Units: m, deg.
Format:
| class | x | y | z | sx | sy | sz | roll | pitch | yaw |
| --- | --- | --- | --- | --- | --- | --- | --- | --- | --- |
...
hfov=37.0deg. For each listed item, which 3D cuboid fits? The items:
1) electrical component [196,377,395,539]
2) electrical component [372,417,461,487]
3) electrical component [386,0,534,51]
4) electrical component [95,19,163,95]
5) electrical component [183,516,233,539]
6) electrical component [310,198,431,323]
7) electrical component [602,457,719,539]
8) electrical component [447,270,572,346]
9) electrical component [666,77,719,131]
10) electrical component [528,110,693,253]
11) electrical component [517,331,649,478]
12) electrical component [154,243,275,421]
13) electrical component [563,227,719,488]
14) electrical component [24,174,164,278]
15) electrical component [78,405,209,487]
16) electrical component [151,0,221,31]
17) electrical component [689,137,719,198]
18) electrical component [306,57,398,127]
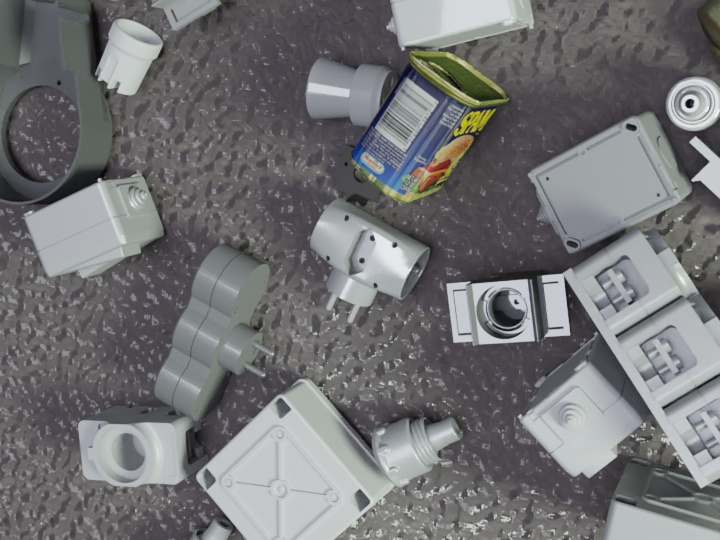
| class | x | y | z | sx | sy | sz | roll | pitch | yaw |
| --- | --- | --- | --- | --- | --- | --- | --- | --- | --- |
| electrical component | -0.049 | 0.158 | 0.820 | 0.109 | 0.056 | 0.108 | -45 | 82 | 21 |
| electrical component | 0.043 | 0.127 | 0.787 | 0.062 | 0.048 | 0.048 | -26 | 88 | 15 |
| electrical component | 0.061 | -0.183 | 0.722 | 0.096 | 0.062 | 0.061 | -10 | 95 | 22 |
| electrical component | -0.180 | -0.164 | 0.830 | 0.040 | 0.040 | 0.046 | 37 | 115 | 12 |
| electrical component | -0.125 | 0.228 | 0.867 | 0.048 | 0.048 | 0.062 | 35 | 102 | 13 |
| electrical component | 0.000 | 0.000 | 0.784 | 0.077 | 0.043 | 0.079 | 30 | 107 | 14 |
| electrical component | 0.215 | 0.172 | 0.693 | 0.109 | 0.109 | 0.056 | 14 | 100 | 19 |
| electrical component | 0.104 | 0.024 | 0.736 | 0.081 | 0.064 | 0.042 | -5 | 97 | 22 |
| electrical component | 0.210 | -0.105 | 0.677 | 0.035 | 0.061 | 0.035 | 3 | 99 | 20 |
| electrical component | 0.160 | -0.056 | 0.708 | 0.096 | 0.061 | 0.061 | -28 | 89 | 30 |
| electrical component | 0.151 | 0.092 | 0.711 | 0.061 | 0.096 | 0.062 | 47 | 111 | 4 |
| electrical component | -0.100 | 0.056 | 0.826 | 0.074 | 0.052 | 0.138 | 28 | 107 | 15 |
| electrical component | 0.199 | 0.053 | 0.672 | 0.062 | 0.089 | 0.150 | -34 | 73 | 12 |
| electrical component | -0.202 | -0.034 | 0.846 | 0.096 | 0.062 | 0.061 | -21 | 90 | 23 |
| electrical component | -0.176 | 0.141 | 0.866 | 0.089 | 0.056 | 0.050 | -1 | 98 | 21 |
| electrical component | -0.130 | -0.220 | 0.789 | 0.042 | 0.064 | 0.081 | -24 | 90 | 22 |
| electrical component | 0.250 | -0.064 | 0.680 | 0.081 | 0.042 | 0.063 | 45 | 107 | 8 |
| electrical component | -0.005 | -0.126 | 0.765 | 0.055 | 0.045 | 0.045 | 12 | 102 | 18 |
